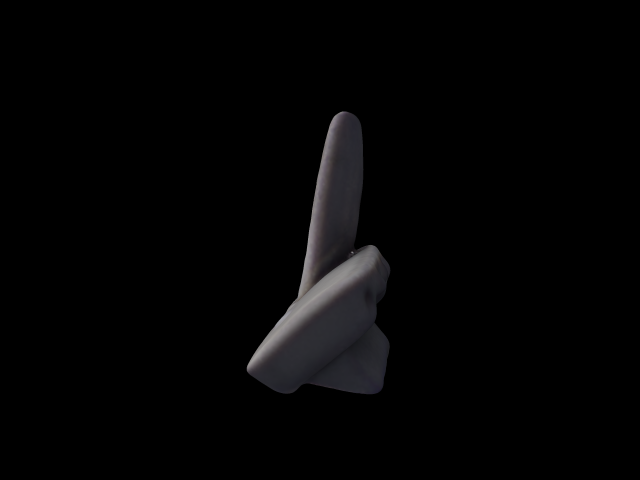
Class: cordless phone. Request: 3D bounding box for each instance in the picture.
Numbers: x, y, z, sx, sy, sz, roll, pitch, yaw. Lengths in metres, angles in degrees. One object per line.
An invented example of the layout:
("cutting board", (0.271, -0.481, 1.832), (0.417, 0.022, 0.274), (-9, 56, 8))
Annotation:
("cordless phone", (0.004, 0.001, 0.400), (0.094, 0.185, 0.147), (1, 7, 5))
